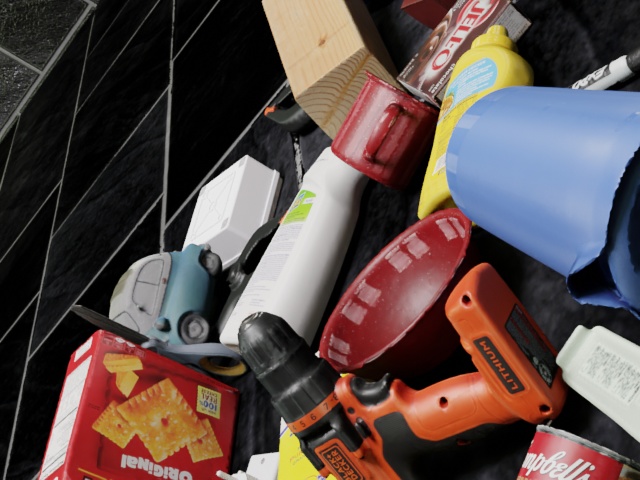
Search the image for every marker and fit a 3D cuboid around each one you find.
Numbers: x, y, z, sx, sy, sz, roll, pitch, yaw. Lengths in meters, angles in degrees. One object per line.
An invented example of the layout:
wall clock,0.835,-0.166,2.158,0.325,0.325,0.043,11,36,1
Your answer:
marker,0.212,-0.119,0.813,0.121,0.020,0.020,-29,38,47

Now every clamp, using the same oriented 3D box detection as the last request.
clamp,-0.082,0.042,1.161,0.210,0.036,0.164,-53,26,23
clamp,-0.003,-0.162,1.236,0.172,0.039,0.120,-31,32,42

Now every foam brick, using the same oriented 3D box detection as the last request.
foam brick,0.128,-0.258,1.080,0.053,0.051,0.078,-1,62,60

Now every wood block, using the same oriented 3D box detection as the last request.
wood block,0.013,-0.206,1.142,0.091,0.090,0.206,-35,40,16

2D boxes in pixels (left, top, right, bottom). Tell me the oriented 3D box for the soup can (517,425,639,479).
soup can,0.134,0.164,0.594,0.069,0.068,0.102,5,68,63

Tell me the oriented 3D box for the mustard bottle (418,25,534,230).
mustard bottle,0.135,-0.104,0.891,0.096,0.058,0.191,-37,33,54

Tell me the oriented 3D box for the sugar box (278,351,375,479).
sugar box,0.008,0.165,0.852,0.093,0.048,0.176,-42,32,32

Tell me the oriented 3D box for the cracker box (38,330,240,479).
cracker box,-0.167,0.208,0.991,0.072,0.164,0.213,-42,30,37

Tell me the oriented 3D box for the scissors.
scissors,-0.146,0.102,1.051,0.096,0.201,0.016,-21,48,19

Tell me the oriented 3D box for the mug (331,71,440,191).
mug,0.061,-0.097,0.976,0.081,0.093,0.117,-61,-3,9

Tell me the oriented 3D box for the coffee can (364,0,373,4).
coffee can,0.063,-0.335,1.223,0.141,0.102,0.102,-17,48,56

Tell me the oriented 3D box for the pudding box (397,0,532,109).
pudding box,0.133,-0.175,0.991,0.113,0.039,0.090,-54,25,6

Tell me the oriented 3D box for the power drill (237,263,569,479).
power drill,0.054,0.092,0.712,0.188,0.184,0.057,-35,9,33

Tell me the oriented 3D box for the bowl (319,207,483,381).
bowl,0.073,0.053,0.818,0.162,0.055,0.162,-44,17,16

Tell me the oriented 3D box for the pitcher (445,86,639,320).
pitcher,0.184,-0.039,0.672,0.243,0.149,0.145,-144,69,-68

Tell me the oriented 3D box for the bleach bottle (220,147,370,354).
bleach bottle,-0.007,0.001,1.039,0.103,0.068,0.250,-3,58,60
